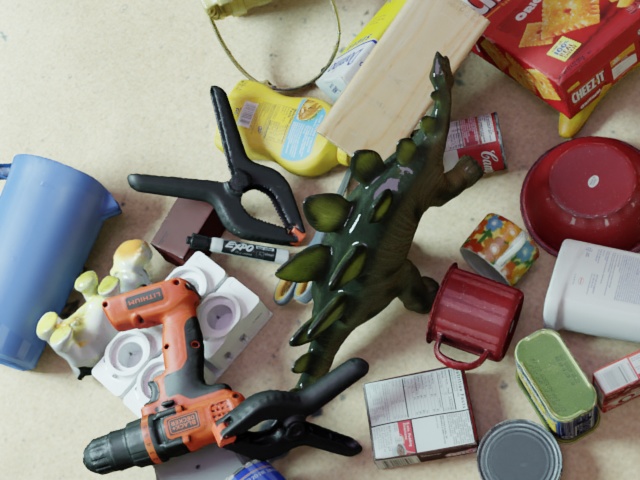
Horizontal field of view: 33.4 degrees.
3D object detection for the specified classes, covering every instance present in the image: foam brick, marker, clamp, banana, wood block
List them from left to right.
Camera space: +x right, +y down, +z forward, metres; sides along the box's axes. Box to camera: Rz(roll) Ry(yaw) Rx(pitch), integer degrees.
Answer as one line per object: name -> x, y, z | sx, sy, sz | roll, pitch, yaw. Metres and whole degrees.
foam brick -> -0.157, -0.008, 1.283 | 0.053, 0.051, 0.078 | 24, 75, 24
clamp -> -0.109, -0.060, 1.250 | 0.210, 0.036, 0.164 | 47, 71, 0
marker -> -0.096, 0.010, 1.246 | 0.121, 0.020, 0.020 | 10, 67, -12
clamp -> -0.024, 0.177, 1.098 | 0.039, 0.171, 0.120 | 39, 124, 57
wood block -> 0.090, -0.181, 1.199 | 0.090, 0.091, 0.206 | 35, 94, -4
banana -> 0.348, -0.193, 1.236 | 0.198, 0.037, 0.070 | -31, 61, 0

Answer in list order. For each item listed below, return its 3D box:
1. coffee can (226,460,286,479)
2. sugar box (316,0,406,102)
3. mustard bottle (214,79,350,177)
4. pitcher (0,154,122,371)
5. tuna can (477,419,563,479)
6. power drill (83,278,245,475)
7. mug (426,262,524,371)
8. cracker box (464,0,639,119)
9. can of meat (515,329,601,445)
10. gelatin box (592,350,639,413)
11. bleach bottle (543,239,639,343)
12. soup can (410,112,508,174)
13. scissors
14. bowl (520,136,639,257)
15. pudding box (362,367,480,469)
coffee can -> -0.042, 0.307, 1.085 | 0.140, 0.102, 0.102 | 40, 81, 26
sugar box -> 0.077, -0.245, 1.301 | 0.048, 0.093, 0.176 | 46, 79, -16
mustard bottle -> -0.027, -0.129, 1.296 | 0.192, 0.058, 0.096 | 17, 78, 21
pitcher -> -0.359, 0.025, 1.282 | 0.149, 0.144, 0.242 | 0, 66, 51
tuna can -> 0.205, 0.229, 1.092 | 0.086, 0.033, 0.086 | -6, 66, 12
power drill -> -0.180, 0.146, 1.149 | 0.184, 0.057, 0.188 | -17, 69, 1
mug -> 0.162, 0.088, 1.131 | 0.081, 0.093, 0.117 | 19, 54, 16
cracker box -> 0.275, -0.258, 1.241 | 0.164, 0.072, 0.214 | -39, 49, -5
can of meat -> 0.241, 0.149, 1.089 | 0.057, 0.084, 0.102 | -30, 63, 0
gelatin box -> 0.321, 0.137, 1.079 | 0.089, 0.073, 0.030 | -25, 64, 2
bleach bottle -> 0.365, 0.071, 1.099 | 0.251, 0.068, 0.102 | 13, 56, 18
soup can -> 0.160, -0.105, 1.231 | 0.102, 0.068, 0.068 | -11, 65, 11
scissors -> -0.008, 0.002, 1.252 | 0.096, 0.016, 0.201 | -35, 28, 39
bowl -> 0.301, -0.055, 1.179 | 0.162, 0.055, 0.162 | -6, 66, 13
pudding box -> 0.107, 0.188, 1.135 | 0.113, 0.039, 0.090 | -11, 64, 8
